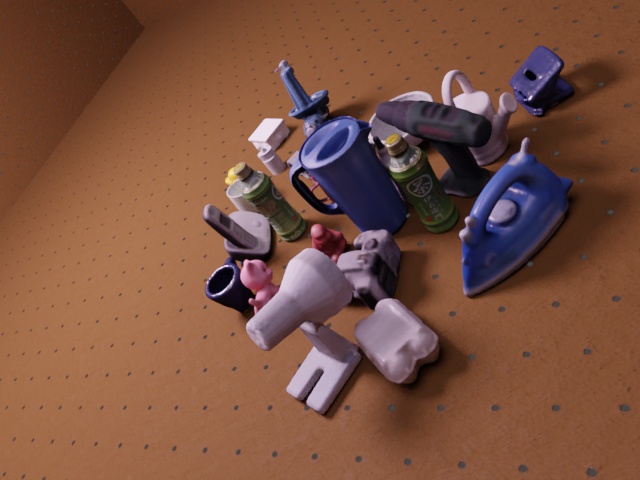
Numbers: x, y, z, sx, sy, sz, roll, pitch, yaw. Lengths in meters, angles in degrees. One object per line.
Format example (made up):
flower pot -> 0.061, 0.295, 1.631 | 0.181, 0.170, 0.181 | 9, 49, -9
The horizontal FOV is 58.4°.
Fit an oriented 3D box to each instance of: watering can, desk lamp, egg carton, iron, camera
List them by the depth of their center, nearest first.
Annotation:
egg carton -> 0.123, 0.165, 0.946 | 0.107, 0.070, 0.150 | -43, 37, -4
iron -> 0.297, -0.040, 0.946 | 0.258, 0.142, 0.118 | -49, 38, -12
desk lamp -> -0.018, 0.149, 0.964 | 0.117, 0.214, 0.203 | 14, 63, 47
camera -> 0.068, 0.053, 1.082 | 0.136, 0.101, 0.143 | -9, 47, 34
watering can -> 0.295, -0.247, 1.113 | 0.172, 0.195, 0.101 | -17, 43, 27

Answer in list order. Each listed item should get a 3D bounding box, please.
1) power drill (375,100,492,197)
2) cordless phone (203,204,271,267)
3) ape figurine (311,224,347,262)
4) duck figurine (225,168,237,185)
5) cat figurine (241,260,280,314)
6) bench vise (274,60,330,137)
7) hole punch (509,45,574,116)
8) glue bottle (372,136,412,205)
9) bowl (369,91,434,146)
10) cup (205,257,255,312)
power drill -> 0.231, -0.179, 1.088 | 0.228, 0.209, 0.076 | 13, 62, 47
cordless phone -> -0.197, -0.039, 1.332 | 0.094, 0.186, 0.147 | -28, 39, 16
ape figurine -> 0.011, 0.004, 1.187 | 0.077, 0.092, 0.076 | -33, 38, 9
duck figurine -> -0.207, -0.162, 1.547 | 0.104, 0.086, 0.077 | -16, 43, 28
cat figurine -> -0.128, 0.096, 1.191 | 0.067, 0.118, 0.127 | -24, 40, 21
bench vise -> -0.028, -0.354, 1.476 | 0.121, 0.220, 0.207 | -37, 37, 5
hole punch -> 0.438, -0.321, 1.152 | 0.101, 0.091, 0.108 | -31, 38, 11
glue bottle -> 0.149, -0.145, 1.152 | 0.037, 0.174, 0.078 | -40, 37, 0
bowl -> 0.196, -0.258, 1.309 | 0.167, 0.075, 0.167 | -23, 40, 21
cup -> -0.186, 0.103, 1.253 | 0.091, 0.095, 0.118 | -19, 42, 26
